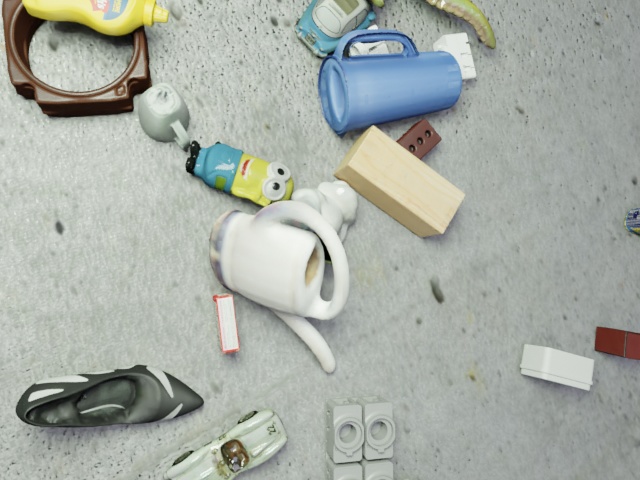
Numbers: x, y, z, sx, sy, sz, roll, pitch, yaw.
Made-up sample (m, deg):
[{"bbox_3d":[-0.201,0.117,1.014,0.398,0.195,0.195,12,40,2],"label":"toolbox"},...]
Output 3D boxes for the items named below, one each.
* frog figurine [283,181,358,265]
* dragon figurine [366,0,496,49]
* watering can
[{"bbox_3d":[0.003,-0.044,0.884,0.121,0.163,0.135,-23,-49,31],"label":"frog figurine"},{"bbox_3d":[0.150,-0.485,0.931,0.246,0.410,0.121,-35,1,-25],"label":"dragon figurine"},{"bbox_3d":[-0.061,0.075,0.818,0.225,0.339,0.106,17,41,20],"label":"watering can"}]
